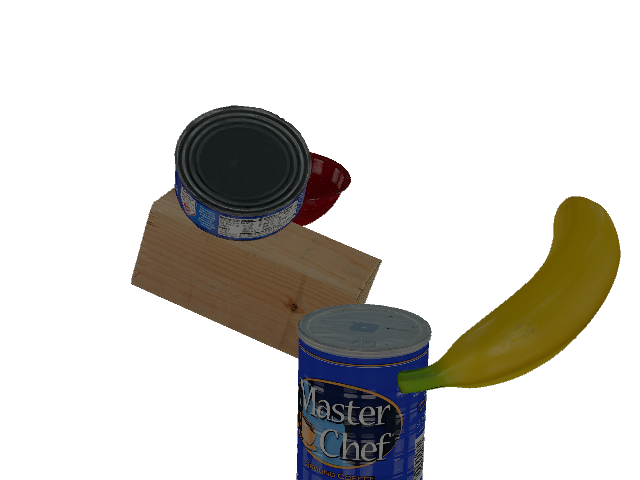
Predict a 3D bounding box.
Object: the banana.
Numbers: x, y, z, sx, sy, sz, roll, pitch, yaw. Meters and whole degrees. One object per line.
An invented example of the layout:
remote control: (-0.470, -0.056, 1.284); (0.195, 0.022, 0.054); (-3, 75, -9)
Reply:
banana: (0.119, 0.023, 0.565); (0.070, 0.037, 0.197); (12, 35, 37)

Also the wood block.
wood block: (-0.061, 0.030, 1.007); (0.206, 0.091, 0.090); (24, 26, 8)

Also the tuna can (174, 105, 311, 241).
tuna can: (-0.050, -0.042, 0.679); (0.086, 0.086, 0.034); (0, -33, -9)

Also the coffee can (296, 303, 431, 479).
coffee can: (0.032, 0.132, 0.835); (0.103, 0.140, 0.103); (1, 16, 0)

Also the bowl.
bowl: (-0.046, -0.060, 1.306); (0.162, 0.055, 0.162); (5, 26, -3)
